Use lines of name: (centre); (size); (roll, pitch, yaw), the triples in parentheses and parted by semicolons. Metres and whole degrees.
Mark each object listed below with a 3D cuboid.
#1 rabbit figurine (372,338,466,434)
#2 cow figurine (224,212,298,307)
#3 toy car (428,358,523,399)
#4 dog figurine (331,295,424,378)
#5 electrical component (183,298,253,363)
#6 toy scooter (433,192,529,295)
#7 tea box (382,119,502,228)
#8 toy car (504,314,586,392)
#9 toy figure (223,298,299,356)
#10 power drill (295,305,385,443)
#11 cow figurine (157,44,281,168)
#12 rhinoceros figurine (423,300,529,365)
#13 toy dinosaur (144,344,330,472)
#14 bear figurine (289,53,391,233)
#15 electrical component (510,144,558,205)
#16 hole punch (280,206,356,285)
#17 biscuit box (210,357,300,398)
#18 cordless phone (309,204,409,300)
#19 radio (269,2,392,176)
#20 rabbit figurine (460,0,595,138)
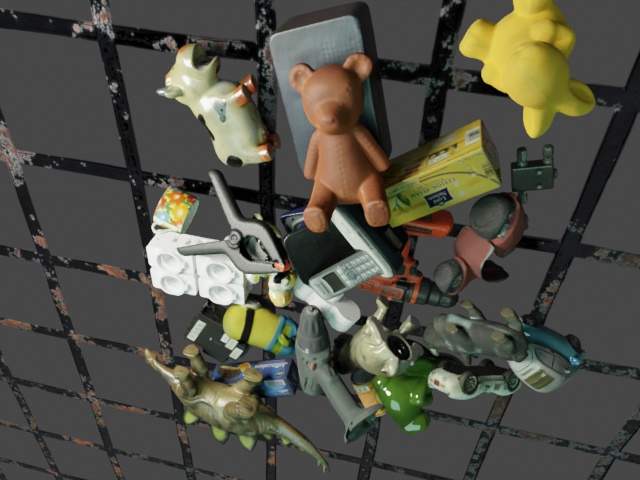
rabbit figurine: (0.198, 0.265, 1.055); (0.170, 0.121, 0.159); (-32, 110, 12)
cow figurine: (-0.085, 0.034, 0.951); (0.098, 0.068, 0.167); (-34, 97, 26)
toy car: (0.286, 0.254, 0.980); (0.201, 0.074, 0.056); (7, 94, -33)
dog figurine: (0.087, 0.221, 1.001); (0.121, 0.172, 0.190); (40, 120, -2)
electrical component: (-0.207, 0.195, 1.129); (0.134, 0.058, 0.115); (33, 130, -11)
toy scooter: (0.266, 0.014, 0.837); (0.135, 0.075, 0.183); (16, 114, -37)
tea box: (0.168, -0.095, 0.778); (0.170, 0.098, 0.068); (-22, 117, 30)
toy car: (0.388, 0.210, 0.947); (0.161, 0.103, 0.109); (31, 127, -11)
toy figure: (-0.104, 0.181, 1.065); (0.180, 0.089, 0.082); (32, 135, -13)
power drill: (0.023, 0.250, 0.972); (0.207, 0.086, 0.231); (44, 148, 28)
cow figurine: (-0.152, -0.197, 0.802); (0.127, 0.085, 0.194); (-14, 122, 17)
rhinoceros figurine: (0.268, 0.167, 0.942); (0.190, 0.073, 0.112); (-1, 134, 42)
toy dinosaur: (-0.177, 0.357, 1.139); (0.472, 0.105, 0.198); (27, 135, 8)
bear figurine: (0.026, -0.124, 0.686); (0.120, 0.132, 0.195); (-4, 132, 10)
electrical component: (0.313, -0.094, 0.786); (0.063, 0.021, 0.093); (-3, 125, 17)
hole punch: (-0.002, -0.003, 0.915); (0.116, 0.092, 0.142); (-24, 118, 0)
biscuit box: (-0.145, 0.310, 1.196); (0.203, 0.063, 0.059); (-10, 122, 21)
cordless phone: (0.031, 0.013, 0.841); (0.184, 0.089, 0.146); (-33, 102, 38)
radio: (0.019, -0.199, 0.757); (0.131, 0.073, 0.229); (-3, 124, 18)
rabbit figurine: (0.244, -0.199, 0.630); (0.122, 0.173, 0.162); (-24, 113, 25)
